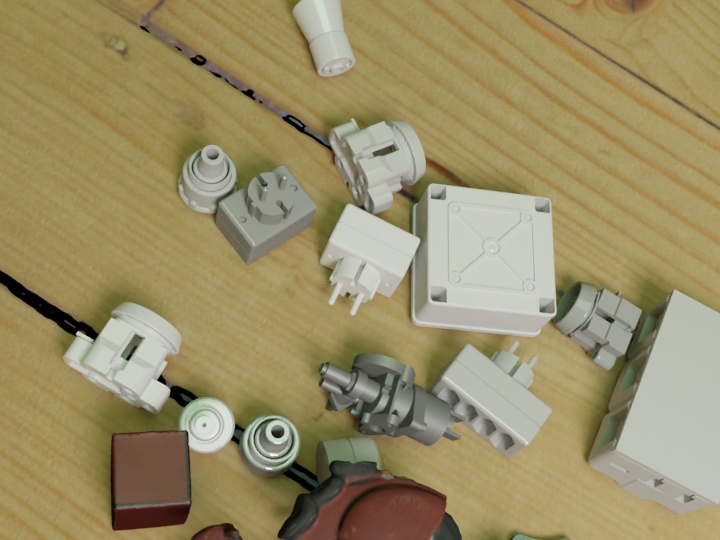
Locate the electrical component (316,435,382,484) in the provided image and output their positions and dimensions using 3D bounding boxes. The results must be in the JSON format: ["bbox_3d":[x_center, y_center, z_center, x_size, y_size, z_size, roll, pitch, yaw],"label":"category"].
[{"bbox_3d":[-0.019,0.190,0.769,0.074,0.052,0.138,-4,68,-14],"label":"electrical component"}]

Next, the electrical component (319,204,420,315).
[{"bbox_3d":[0.000,0.000,0.856,0.066,0.047,0.076,26,64,-1],"label":"electrical component"}]

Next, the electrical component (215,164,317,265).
[{"bbox_3d":[-0.072,-0.052,0.845,0.066,0.076,0.047,-34,79,-23],"label":"electrical component"}]

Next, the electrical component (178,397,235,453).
[{"bbox_3d":[-0.110,0.111,0.771,0.040,0.078,0.040,1,82,-6],"label":"electrical component"}]

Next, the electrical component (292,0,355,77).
[{"bbox_3d":[-0.029,-0.203,0.939,0.044,0.044,0.065,-14,76,-18],"label":"electrical component"}]

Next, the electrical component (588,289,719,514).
[{"bbox_3d":[0.254,0.107,0.862,0.089,0.061,0.150,28,64,-1],"label":"electrical component"}]

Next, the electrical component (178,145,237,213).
[{"bbox_3d":[-0.119,-0.077,0.853,0.048,0.062,0.048,5,67,-11],"label":"electrical component"}]

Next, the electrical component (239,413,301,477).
[{"bbox_3d":[-0.064,0.125,0.780,0.043,0.062,0.043,5,67,-11],"label":"electrical component"}]

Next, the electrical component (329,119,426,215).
[{"bbox_3d":[0.017,-0.091,0.894,0.057,0.058,0.078,-23,74,-18],"label":"electrical component"}]

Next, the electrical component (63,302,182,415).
[{"bbox_3d":[-0.167,0.061,0.787,0.078,0.058,0.057,30,67,0],"label":"electrical component"}]

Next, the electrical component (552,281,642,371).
[{"bbox_3d":[0.193,0.041,0.885,0.055,0.048,0.066,32,64,-7],"label":"electrical component"}]

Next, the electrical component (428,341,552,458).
[{"bbox_3d":[0.111,0.089,0.844,0.083,0.047,0.075,38,66,5],"label":"electrical component"}]

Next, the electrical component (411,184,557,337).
[{"bbox_3d":[0.099,-0.007,0.877,0.109,0.056,0.108,6,66,-10],"label":"electrical component"}]
